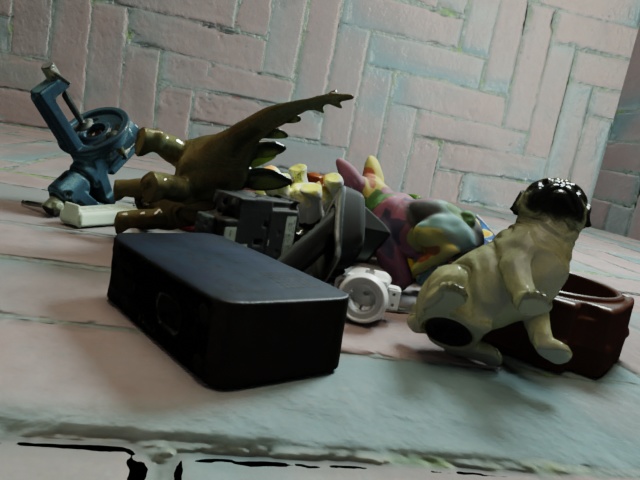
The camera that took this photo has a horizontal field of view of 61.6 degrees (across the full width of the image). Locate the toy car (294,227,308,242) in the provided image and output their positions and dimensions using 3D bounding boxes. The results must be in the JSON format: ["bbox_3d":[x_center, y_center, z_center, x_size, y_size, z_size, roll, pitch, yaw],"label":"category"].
[{"bbox_3d":[-0.031,-0.012,0.862,0.202,0.053,0.089,15,55,12],"label":"toy car"}]

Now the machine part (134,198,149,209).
[{"bbox_3d":[-0.285,-0.086,1.043,0.079,0.079,0.243,12,9,8],"label":"machine part"}]

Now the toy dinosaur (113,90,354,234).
[{"bbox_3d":[-0.150,-0.088,0.726,0.198,0.105,0.471,1,-15,-36],"label":"toy dinosaur"}]

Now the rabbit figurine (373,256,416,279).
[{"bbox_3d":[0.159,0.015,0.923,0.162,0.121,0.173,17,22,-30],"label":"rabbit figurine"}]

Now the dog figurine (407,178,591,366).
[{"bbox_3d":[0.188,0.021,0.566,0.173,0.121,0.190,1,46,28],"label":"dog figurine"}]

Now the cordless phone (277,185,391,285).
[{"bbox_3d":[-0.014,0.028,0.671,0.089,0.184,0.146,48,-24,9],"label":"cordless phone"}]

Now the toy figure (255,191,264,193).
[{"bbox_3d":[-0.055,-0.053,1.060,0.180,0.089,0.082,5,5,-19],"label":"toy figure"}]

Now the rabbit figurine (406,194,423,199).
[{"bbox_3d":[0.201,-0.037,1.176,0.159,0.121,0.170,-3,1,-32],"label":"rabbit figurine"}]

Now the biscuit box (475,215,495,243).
[{"bbox_3d":[0.278,0.022,0.930,0.059,0.062,0.203,-2,25,-6],"label":"biscuit box"}]

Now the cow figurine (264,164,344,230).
[{"bbox_3d":[-0.035,-0.062,0.821,0.068,0.098,0.168,-31,35,-32],"label":"cow figurine"}]

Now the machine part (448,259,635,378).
[{"bbox_3d":[0.265,0.082,0.665,0.201,0.087,0.201,18,11,37],"label":"machine part"}]

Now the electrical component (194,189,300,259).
[{"bbox_3d":[-0.094,-0.003,0.677,0.058,0.114,0.134,17,10,42],"label":"electrical component"}]

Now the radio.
[{"bbox_3d":[-0.096,0.052,0.497,0.131,0.073,0.230,0,13,-43],"label":"radio"}]

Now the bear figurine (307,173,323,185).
[{"bbox_3d":[-0.054,-0.113,1.302,0.120,0.131,0.196,8,14,-47],"label":"bear figurine"}]

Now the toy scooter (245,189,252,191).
[{"bbox_3d":[-0.144,-0.076,1.119,0.184,0.075,0.135,17,18,-21],"label":"toy scooter"}]

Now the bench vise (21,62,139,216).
[{"bbox_3d":[-0.392,-0.159,0.859,0.129,0.240,0.223,24,57,29],"label":"bench vise"}]

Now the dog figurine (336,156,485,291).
[{"bbox_3d":[0.112,-0.043,0.774,0.108,0.219,0.191,-15,-19,-40],"label":"dog figurine"}]
